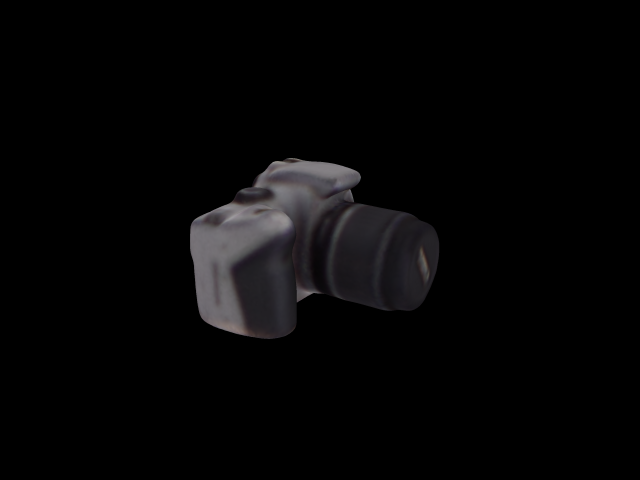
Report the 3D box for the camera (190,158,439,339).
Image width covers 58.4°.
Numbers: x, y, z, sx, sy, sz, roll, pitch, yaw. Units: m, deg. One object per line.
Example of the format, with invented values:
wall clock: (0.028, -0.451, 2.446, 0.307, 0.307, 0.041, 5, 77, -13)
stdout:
camera: (0.004, 0.001, 0.400, 0.136, 0.101, 0.143, 12, 23, 31)
